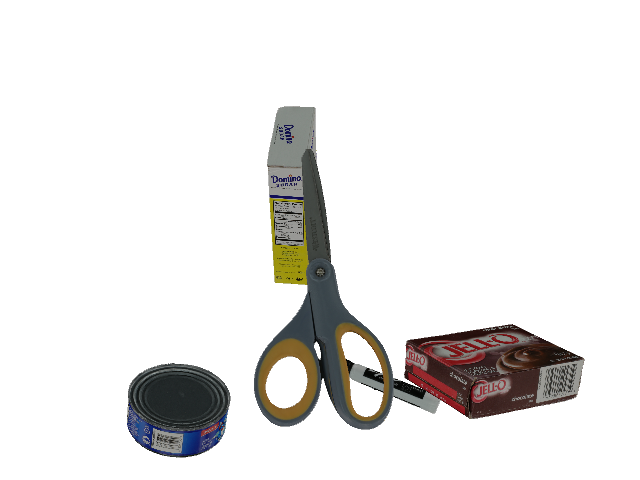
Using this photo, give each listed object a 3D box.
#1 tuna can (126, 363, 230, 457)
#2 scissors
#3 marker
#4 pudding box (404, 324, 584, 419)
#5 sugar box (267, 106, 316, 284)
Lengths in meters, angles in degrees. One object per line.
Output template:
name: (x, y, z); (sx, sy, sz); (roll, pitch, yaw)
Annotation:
tuna can: (-0.120, 0.143, 0.903); (0.086, 0.034, 0.086); (7, 30, -5)
scissors: (-0.015, 0.036, 0.697); (0.096, 0.202, 0.016); (-20, -26, -5)
marker: (0.061, 0.142, 1.068); (0.121, 0.020, 0.020); (21, 5, 13)
pudding box: (0.137, 0.102, 0.850); (0.113, 0.039, 0.090); (-3, 17, -30)
sugar box: (-0.028, -0.044, 1.112); (0.048, 0.093, 0.176); (2, -43, 6)
